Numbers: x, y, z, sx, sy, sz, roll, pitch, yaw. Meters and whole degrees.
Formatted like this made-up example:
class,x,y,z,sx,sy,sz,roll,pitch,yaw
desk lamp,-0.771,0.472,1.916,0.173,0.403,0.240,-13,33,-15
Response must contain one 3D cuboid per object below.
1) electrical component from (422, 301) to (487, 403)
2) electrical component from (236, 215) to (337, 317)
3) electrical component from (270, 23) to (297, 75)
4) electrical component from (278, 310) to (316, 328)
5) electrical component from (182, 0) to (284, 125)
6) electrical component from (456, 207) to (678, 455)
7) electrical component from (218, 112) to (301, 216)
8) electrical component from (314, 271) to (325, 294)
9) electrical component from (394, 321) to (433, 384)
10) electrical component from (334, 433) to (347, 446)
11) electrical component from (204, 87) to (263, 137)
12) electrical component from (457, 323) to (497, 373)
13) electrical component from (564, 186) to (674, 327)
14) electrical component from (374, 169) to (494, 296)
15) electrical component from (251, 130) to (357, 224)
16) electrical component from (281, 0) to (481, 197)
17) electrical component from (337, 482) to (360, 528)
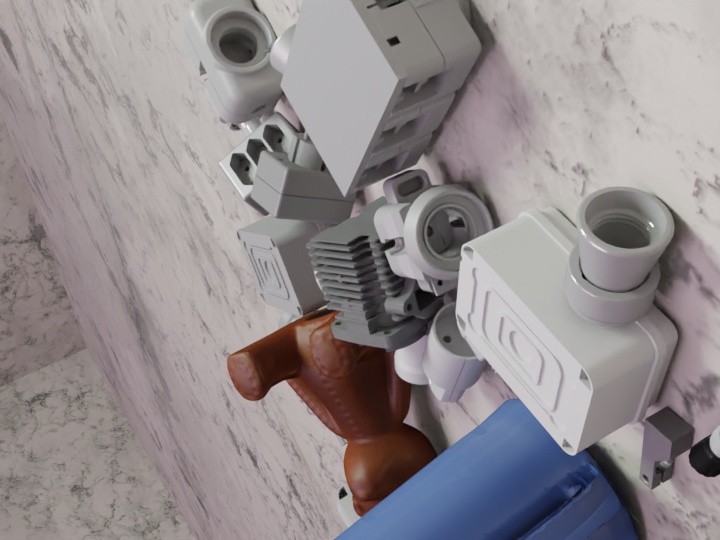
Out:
class,x,y,z,sx,sy,sz,roll,pitch,yaw
electrical component,0.065,0.060,0.740,0.043,0.043,0.081,56,159,23
electrical component,-0.056,-0.010,0.946,0.113,0.057,0.078,13,126,66
electrical component,-0.027,-0.136,0.745,0.065,0.044,0.044,50,157,23
electrical component,-0.051,0.059,1.046,0.046,0.040,0.040,39,149,40
electrical component,-0.101,-0.174,0.866,0.095,0.054,0.059,63,161,4
electrical component,0.107,0.030,0.576,0.113,0.057,0.078,51,156,34
electrical component,-0.064,-0.079,0.884,0.047,0.066,0.077,53,-173,29
electrical component,0.000,0.000,0.816,0.057,0.058,0.078,11,124,63
electrical component,0.045,0.055,0.793,0.040,0.040,0.046,45,148,44
electrical component,-0.006,0.120,0.976,0.057,0.058,0.078,58,160,10
electrical component,-0.103,-0.140,0.931,0.062,0.043,0.043,58,160,14
electrical component,0.090,0.048,0.678,0.061,0.035,0.035,58,160,11
electrical component,0.122,-0.005,0.513,0.045,0.045,0.055,51,157,34
electrical component,0.047,-0.023,0.666,0.078,0.058,0.057,69,163,-10
electrical component,-0.037,-0.080,0.814,0.047,0.066,0.076,39,119,51
electrical component,0.010,-0.121,0.635,0.089,0.062,0.150,60,160,12
electrical component,0.037,0.232,0.963,0.113,0.078,0.057,56,168,23
